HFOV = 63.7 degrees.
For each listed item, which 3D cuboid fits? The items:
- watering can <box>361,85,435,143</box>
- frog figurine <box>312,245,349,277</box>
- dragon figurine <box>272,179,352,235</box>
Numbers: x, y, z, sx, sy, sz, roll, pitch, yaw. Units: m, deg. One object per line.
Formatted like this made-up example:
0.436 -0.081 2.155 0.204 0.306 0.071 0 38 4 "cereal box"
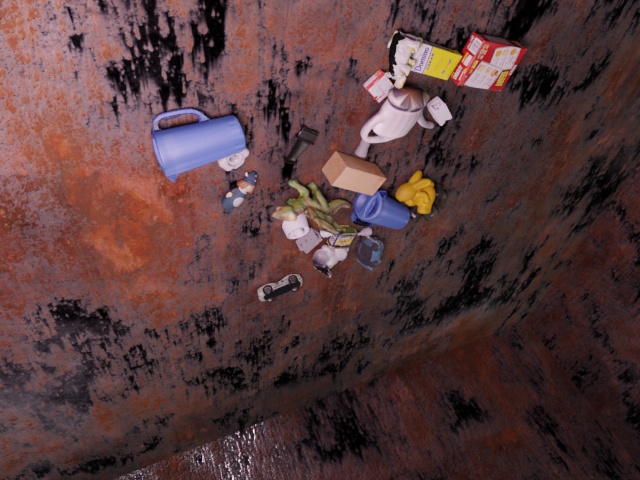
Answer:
0.289 -0.415 1.708 0.350 0.105 0.219 -19 157 -30 "watering can"
0.045 0.061 2.146 0.162 0.123 0.135 -59 144 -20 "frog figurine"
0.005 -0.090 1.796 0.410 0.248 0.120 6 127 -36 "dragon figurine"
